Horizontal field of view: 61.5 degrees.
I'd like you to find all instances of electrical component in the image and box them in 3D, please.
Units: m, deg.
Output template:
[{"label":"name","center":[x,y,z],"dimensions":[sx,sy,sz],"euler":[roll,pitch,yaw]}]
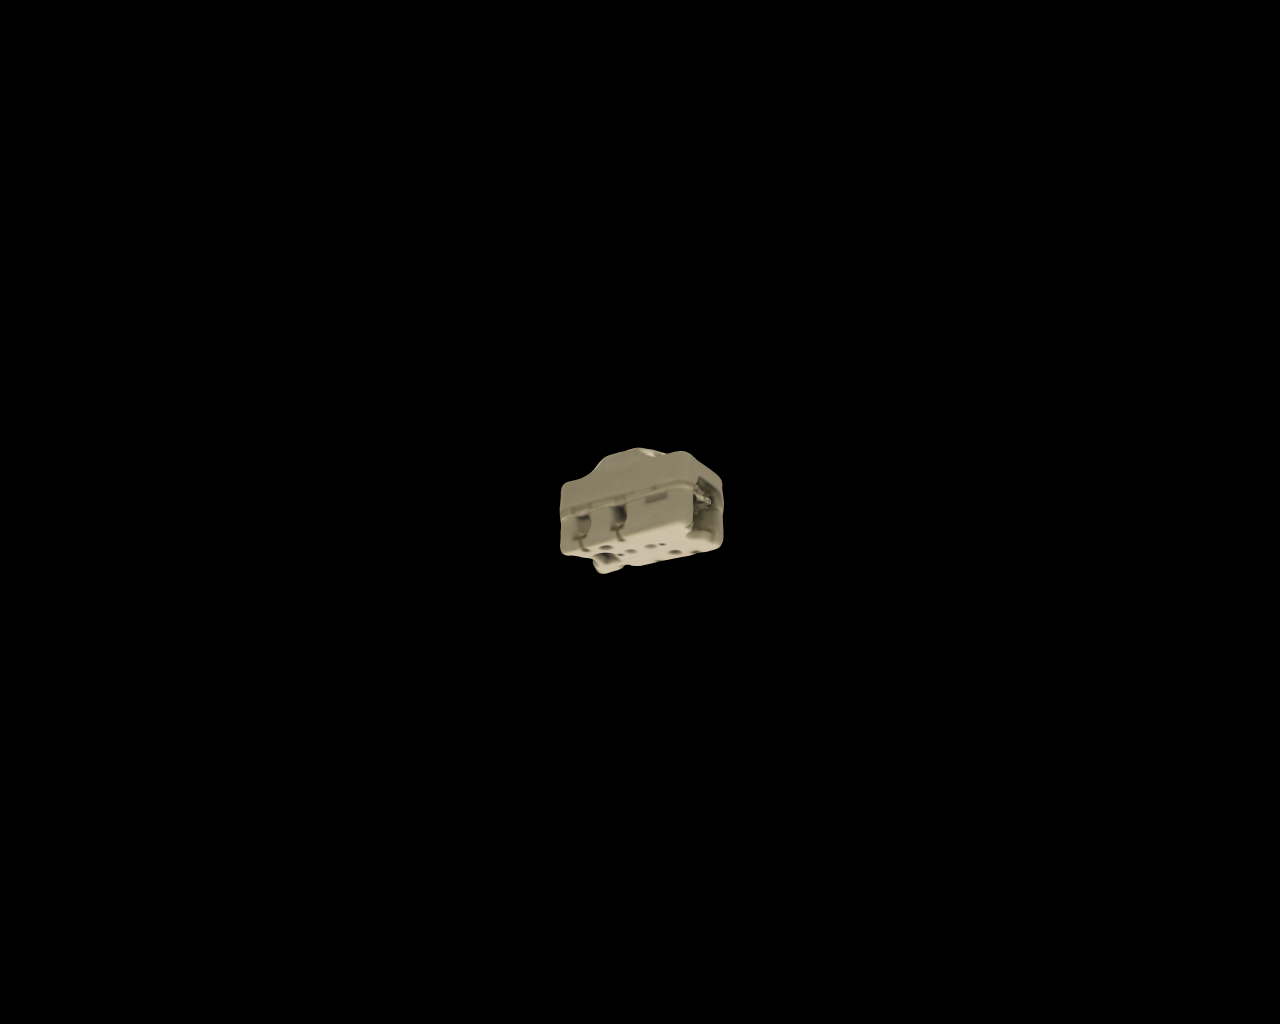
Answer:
[{"label":"electrical component","center":[0.001,-0.003,0.650],"dimensions":[0.089,0.056,0.050],"euler":[-14,-27,29]}]
